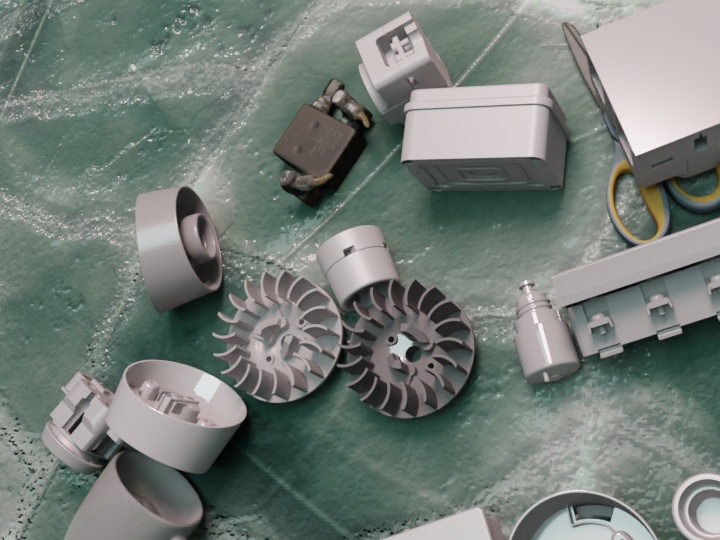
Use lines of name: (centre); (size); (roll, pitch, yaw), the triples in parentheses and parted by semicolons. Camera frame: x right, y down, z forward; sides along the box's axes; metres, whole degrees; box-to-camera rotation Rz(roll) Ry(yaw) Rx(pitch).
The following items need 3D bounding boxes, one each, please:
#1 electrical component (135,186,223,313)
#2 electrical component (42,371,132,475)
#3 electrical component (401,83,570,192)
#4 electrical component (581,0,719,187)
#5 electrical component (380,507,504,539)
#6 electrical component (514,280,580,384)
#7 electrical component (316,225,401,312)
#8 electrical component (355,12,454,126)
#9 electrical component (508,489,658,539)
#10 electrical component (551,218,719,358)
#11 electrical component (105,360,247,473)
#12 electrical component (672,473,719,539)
electrical component: (-0.154, -0.018, 0.882); (0.064, 0.099, 0.099); (-16, 67, 11)
electrical component: (-0.222, 0.129, 0.881); (0.078, 0.058, 0.057); (39, 87, 29)
electrical component: (0.095, -0.098, 0.809); (0.113, 0.078, 0.057); (1, 76, 24)
electrical component: (0.264, -0.142, 0.749); (0.186, 0.060, 0.105); (-21, 63, 9)
electrical component: (0.062, 0.218, 0.731); (0.100, 0.048, 0.099); (-23, 65, 15)
electrical component: (0.129, 0.045, 0.766); (0.040, 0.040, 0.078); (-21, 65, 16)
electrical component: (0.000, 0.000, 0.831); (0.055, 0.055, 0.047); (-29, 67, 12)
electrical component: (0.037, -0.151, 0.845); (0.056, 0.089, 0.050); (-27, 64, 13)
electrical component: (0.148, 0.195, 0.692); (0.099, 0.064, 0.099); (-8, 70, 21)
electrical component: (0.201, 0.013, 0.731); (0.121, 0.079, 0.063); (-20, 87, 16)
electrical component: (-0.144, 0.111, 0.832); (0.099, 0.099, 0.064); (30, 92, 29)
electrical component: (0.223, 0.154, 0.679); (0.045, 0.055, 0.045); (-8, 70, 21)
